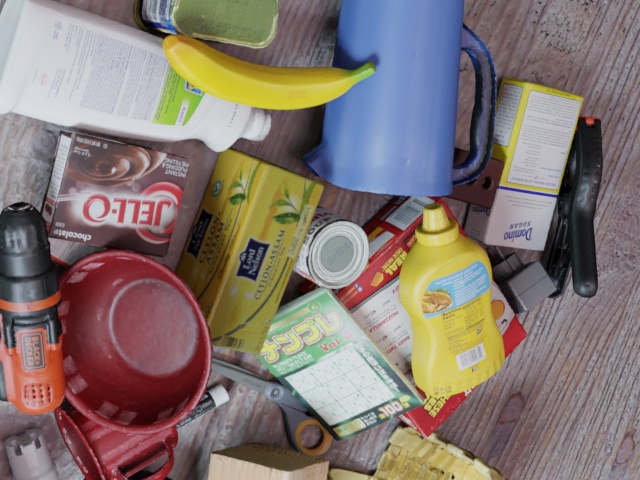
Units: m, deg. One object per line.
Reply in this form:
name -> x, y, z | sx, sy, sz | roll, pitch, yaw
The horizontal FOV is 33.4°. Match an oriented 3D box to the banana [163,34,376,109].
banana -> -0.051, -0.142, 0.910 | 0.197, 0.037, 0.070 | 0, 142, -31

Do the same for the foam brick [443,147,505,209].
foam brick -> 0.143, -0.069, 1.107 | 0.078, 0.051, 0.053 | 11, 99, -32

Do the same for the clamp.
clamp -> 0.280, -0.030, 1.178 | 0.036, 0.164, 0.210 | 7, 80, -2

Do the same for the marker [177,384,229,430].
marker -> -0.144, 0.177, 1.034 | 0.121, 0.020, 0.020 | -29, 117, -20

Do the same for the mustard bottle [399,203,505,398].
mustard bottle -> 0.125, 0.053, 1.042 | 0.096, 0.058, 0.191 | -22, 116, -20

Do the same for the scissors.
scissors -> -0.047, 0.173, 1.092 | 0.201, 0.016, 0.096 | 11, 99, -32

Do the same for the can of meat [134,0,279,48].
can of meat -> -0.096, -0.197, 0.910 | 0.101, 0.084, 0.057 | 3, 102, -31

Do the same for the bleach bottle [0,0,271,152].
bleach bottle -> -0.154, -0.124, 0.913 | 0.250, 0.068, 0.102 | 16, 96, -35

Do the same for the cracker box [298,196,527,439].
cracker box -> 0.101, 0.076, 1.116 | 0.164, 0.072, 0.213 | -43, 122, -11

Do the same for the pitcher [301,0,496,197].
pitcher -> 0.082, -0.163, 1.000 | 0.149, 0.145, 0.243 | -12, 110, -60

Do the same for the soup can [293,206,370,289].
soup can -> -0.007, 0.001, 1.011 | 0.068, 0.102, 0.068 | -9, 109, -27

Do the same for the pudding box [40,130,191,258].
pudding box -> -0.174, -0.039, 0.904 | 0.113, 0.039, 0.090 | 11, 96, -32

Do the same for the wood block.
wood block -> -0.061, 0.312, 1.044 | 0.090, 0.091, 0.206 | 6, 92, -63

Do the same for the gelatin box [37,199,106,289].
gelatin box -> -0.206, -0.009, 0.935 | 0.089, 0.030, 0.073 | 36, 83, -33

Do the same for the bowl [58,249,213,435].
bowl -> -0.155, 0.082, 0.917 | 0.055, 0.162, 0.162 | -28, 127, -68

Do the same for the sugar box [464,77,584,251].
sugar box -> 0.219, -0.080, 1.153 | 0.093, 0.048, 0.176 | 7, 104, -34

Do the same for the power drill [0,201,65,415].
power drill -> -0.301, 0.064, 0.854 | 0.187, 0.057, 0.184 | -5, 111, -12

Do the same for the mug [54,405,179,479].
mug -> -0.175, 0.178, 0.962 | 0.081, 0.117, 0.093 | -29, 135, -26
